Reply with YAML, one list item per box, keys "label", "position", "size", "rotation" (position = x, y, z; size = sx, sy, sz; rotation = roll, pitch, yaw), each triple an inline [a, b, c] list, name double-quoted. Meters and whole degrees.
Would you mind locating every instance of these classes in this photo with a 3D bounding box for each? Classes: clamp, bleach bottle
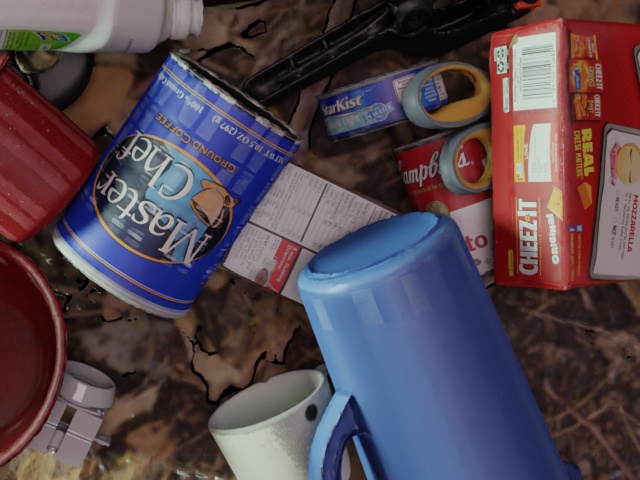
- label: "clamp"
  position: [0.053, -0.162, 0.701]
  size: [0.209, 0.165, 0.036]
  rotation: [-13, 61, -15]
- label: "bleach bottle"
  position: [-0.198, -0.144, 0.647]
  size: [0.250, 0.103, 0.068]
  rotation: [1, 91, -20]
- label: "clamp"
  position: [-0.197, -0.092, 0.710]
  size: [0.120, 0.039, 0.171]
  rotation: [40, 90, -19]

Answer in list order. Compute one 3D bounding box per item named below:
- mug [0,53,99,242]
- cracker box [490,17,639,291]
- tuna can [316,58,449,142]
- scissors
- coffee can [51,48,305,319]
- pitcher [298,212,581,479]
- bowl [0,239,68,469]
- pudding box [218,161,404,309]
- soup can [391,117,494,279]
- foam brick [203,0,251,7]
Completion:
- label: "mug"
  position: [-0.199, -0.044, 0.653]
  size: [0.081, 0.093, 0.117]
  rotation: [42, 88, -23]
- label: "cracker box"
  position: [0.210, -0.057, 0.713]
  size: [0.213, 0.072, 0.164]
  rotation: [-5, 95, -35]
- label: "tuna can"
  position: [0.043, -0.094, 0.719]
  size: [0.086, 0.086, 0.034]
  rotation: [-18, 97, -7]
- label: "scissors"
  position: [0.137, -0.086, 0.722]
  size: [0.201, 0.016, 0.096]
  rotation: [-11, 91, -36]
- label: "coffee can"
  position: [-0.090, -0.035, 0.682]
  size: [0.102, 0.103, 0.140]
  rotation: [34, 98, -8]
- label: "pitcher"
  position: [0.069, 0.114, 0.687]
  size: [0.145, 0.149, 0.243]
  rotation: [-17, 105, 21]
- label: "bowl"
  position: [-0.231, 0.078, 0.689]
  size: [0.162, 0.055, 0.162]
  rotation: [-2, 77, 7]
- label: "pudding box"
  position: [-0.005, 0.001, 0.741]
  size: [0.113, 0.039, 0.090]
  rotation: [26, 88, -11]
- label: "soup can"
  position: [0.097, -0.026, 0.738]
  size: [0.068, 0.068, 0.102]
  rotation: [-19, 95, -7]
- label: "foam brick"
  position: [-0.058, -0.190, 0.717]
  size: [0.078, 0.051, 0.053]
  rotation: [-9, 93, -8]
